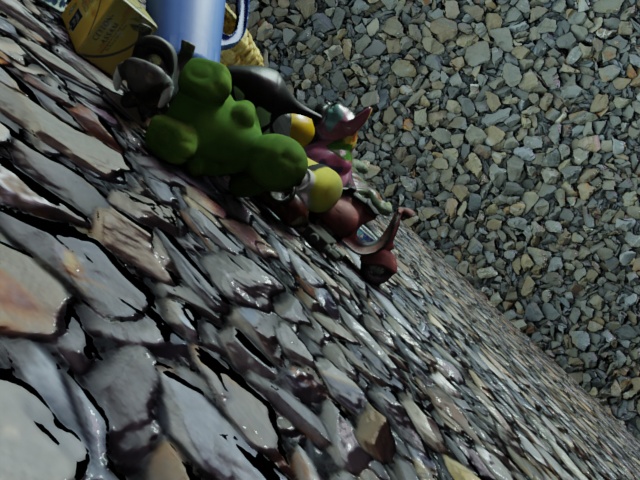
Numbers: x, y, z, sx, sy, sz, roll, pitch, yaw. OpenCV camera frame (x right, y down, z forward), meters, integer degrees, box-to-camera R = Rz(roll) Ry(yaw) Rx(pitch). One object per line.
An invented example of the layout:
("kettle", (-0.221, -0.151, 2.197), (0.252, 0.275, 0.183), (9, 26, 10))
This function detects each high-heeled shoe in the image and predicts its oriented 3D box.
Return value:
("high-heeled shoe", (-0.100, -0.174, 0.758), (0.145, 0.086, 0.249), (17, -12, -27))

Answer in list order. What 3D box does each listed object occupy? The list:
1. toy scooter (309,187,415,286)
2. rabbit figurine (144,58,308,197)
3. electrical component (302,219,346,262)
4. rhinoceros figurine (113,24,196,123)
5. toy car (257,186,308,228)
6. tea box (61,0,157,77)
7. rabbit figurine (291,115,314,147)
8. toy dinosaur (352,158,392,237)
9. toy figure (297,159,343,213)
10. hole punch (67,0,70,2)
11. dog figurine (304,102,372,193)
("toy scooter", (0.075, -0.026, 0.884), (0.184, 0.135, 0.075), (40, 12, -3))
("rabbit figurine", (-0.095, -0.101, 0.635), (0.170, 0.121, 0.159), (28, -13, 6))
("electrical component", (-0.002, -0.002, 0.820), (0.094, 0.021, 0.063), (45, 11, 12))
("rhinoceros figurine", (-0.207, -0.201, 0.666), (0.073, 0.112, 0.190), (22, 3, -13))
("toy car", (-0.090, -0.093, 0.777), (0.202, 0.053, 0.089), (46, -4, 23))
("tea box", (-0.303, -0.311, 0.763), (0.068, 0.098, 0.170), (32, 13, -46))
("rabbit figurine", (-0.036, -0.206, 1.078), (0.162, 0.122, 0.173), (9, -6, 7))
("toy dinosaur", (0.063, -0.141, 1.383), (0.192, 0.131, 0.405), (19, 26, -34))
("toy figure", (-0.038, -0.105, 0.865), (0.180, 0.089, 0.082), (38, -33, 48))
("hole punch", (-0.428, -0.479, 0.960), (0.142, 0.116, 0.092), (37, 20, -24))
("dog figurine", (0.036, -0.136, 0.958), (0.191, 0.219, 0.108), (41, 14, -1))
